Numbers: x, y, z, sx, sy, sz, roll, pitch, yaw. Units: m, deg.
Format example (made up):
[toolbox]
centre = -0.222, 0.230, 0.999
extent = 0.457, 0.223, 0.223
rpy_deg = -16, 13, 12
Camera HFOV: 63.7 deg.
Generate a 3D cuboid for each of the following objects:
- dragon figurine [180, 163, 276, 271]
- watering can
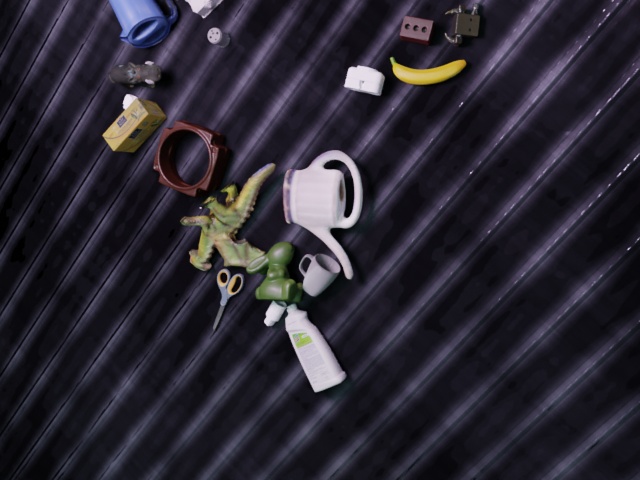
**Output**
[dragon figurine]
centre = -0.245, -0.034, 1.514
extent = 0.407, 0.124, 0.241
rpy_deg = -26, 104, 20
[watering can]
centre = 0.004, -0.071, 1.408
extent = 0.224, 0.104, 0.346
rpy_deg = 4, 95, 19
